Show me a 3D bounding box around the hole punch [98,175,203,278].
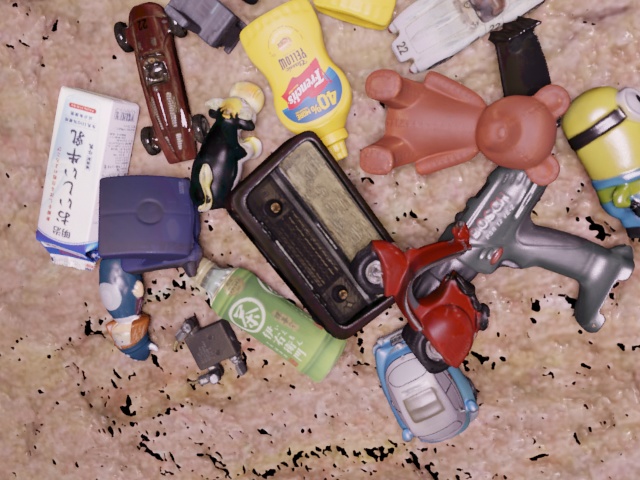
[{"bbox_3d":[-0.216,-0.023,0.679,0.116,0.092,0.142,-10,68,6],"label":"hole punch"}]

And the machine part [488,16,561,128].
[{"bbox_3d":[0.232,-0.182,0.619,0.084,0.039,0.138,-13,121,14],"label":"machine part"}]

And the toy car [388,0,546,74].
[{"bbox_3d":[0.176,-0.268,0.620,0.202,0.056,0.073,-28,94,11],"label":"toy car"}]

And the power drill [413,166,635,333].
[{"bbox_3d":[0.246,0.031,0.653,0.207,0.086,0.232,28,100,10],"label":"power drill"}]

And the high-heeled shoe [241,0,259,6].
[{"bbox_3d":[-0.190,-0.355,0.649,0.145,0.086,0.248,-34,88,14],"label":"high-heeled shoe"}]

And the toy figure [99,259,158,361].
[{"bbox_3d":[-0.269,0.098,0.743,0.064,0.058,0.154,2,103,53],"label":"toy figure"}]

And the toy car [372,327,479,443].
[{"bbox_3d":[0.134,0.190,0.676,0.109,0.103,0.161,-27,96,10],"label":"toy car"}]

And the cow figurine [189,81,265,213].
[{"bbox_3d":[-0.119,-0.117,0.666,0.068,0.098,0.167,16,101,12],"label":"cow figurine"}]

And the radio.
[{"bbox_3d":[-0.001,-0.002,0.646,0.131,0.073,0.229,-39,101,-9],"label":"radio"}]

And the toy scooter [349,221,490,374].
[{"bbox_3d":[0.133,0.056,0.606,0.135,0.075,0.183,-37,104,3],"label":"toy scooter"}]

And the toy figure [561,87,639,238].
[{"bbox_3d":[0.343,-0.088,0.614,0.089,0.082,0.180,-20,98,9],"label":"toy figure"}]

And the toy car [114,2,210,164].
[{"bbox_3d":[-0.202,-0.200,0.689,0.089,0.053,0.202,-10,96,7],"label":"toy car"}]

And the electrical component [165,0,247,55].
[{"bbox_3d":[-0.138,-0.267,0.634,0.075,0.119,0.048,42,102,3],"label":"electrical component"}]

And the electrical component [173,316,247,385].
[{"bbox_3d":[-0.154,0.151,0.739,0.078,0.045,0.102,-19,96,12],"label":"electrical component"}]

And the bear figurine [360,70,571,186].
[{"bbox_3d":[0.159,-0.120,0.589,0.196,0.132,0.120,17,110,33],"label":"bear figurine"}]
